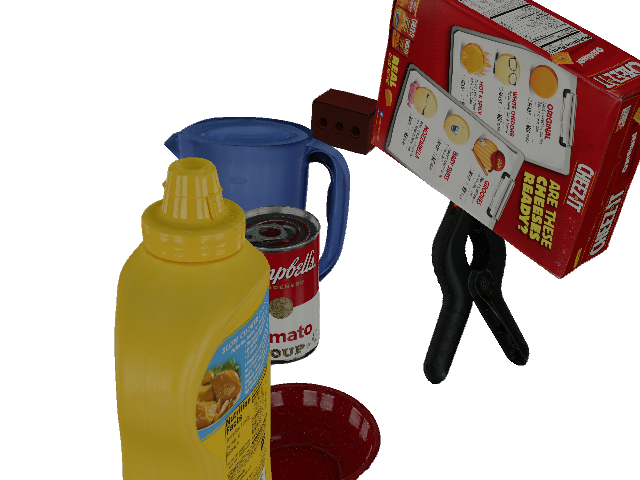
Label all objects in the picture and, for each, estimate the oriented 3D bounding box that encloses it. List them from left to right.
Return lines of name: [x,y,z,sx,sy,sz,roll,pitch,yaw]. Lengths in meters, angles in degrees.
mustard bottle: [-0.052,0.057,0.452,0.058,0.192,0.096,11,27,17]
pitcher: [-0.067,0.002,1.071,0.144,0.243,0.149,-9,21,-30]
soup can: [-0.034,0.034,0.809,0.068,0.102,0.068,0,29,0]
bowl: [-0.022,0.211,1.055,0.162,0.055,0.162,1,30,0]
foam brick: [0.033,-0.144,1.283,0.078,0.053,0.051,17,32,22]
clamp: [0.130,0.046,0.963,0.120,0.171,0.039,-17,6,-40]
cracker box: [0.143,-0.099,0.826,0.072,0.164,0.214,-27,51,-34]
